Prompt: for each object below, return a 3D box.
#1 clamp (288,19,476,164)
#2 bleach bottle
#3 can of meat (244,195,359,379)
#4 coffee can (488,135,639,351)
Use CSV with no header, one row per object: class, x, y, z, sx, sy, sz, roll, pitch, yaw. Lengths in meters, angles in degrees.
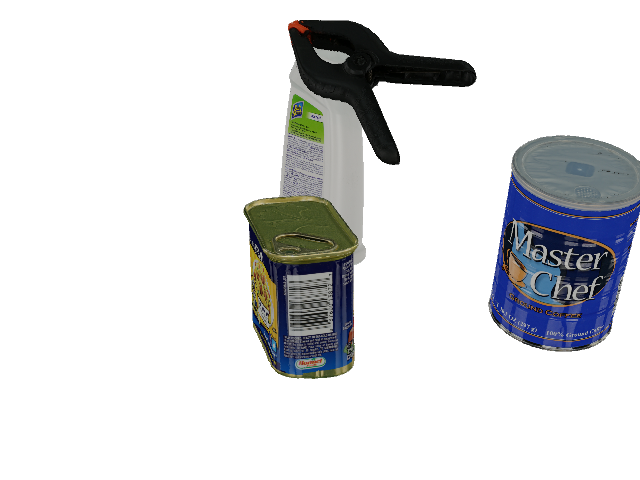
clamp,0.048,-0.150,0.936,0.120,0.172,0.039,-36,-25,-21
bleach bottle,0.007,-0.103,1.133,0.103,0.251,0.067,20,24,40
can of meat,-0.012,0.028,0.666,0.057,0.084,0.102,-6,22,-13
coffee can,0.194,0.002,0.847,0.103,0.140,0.103,2,34,-2
